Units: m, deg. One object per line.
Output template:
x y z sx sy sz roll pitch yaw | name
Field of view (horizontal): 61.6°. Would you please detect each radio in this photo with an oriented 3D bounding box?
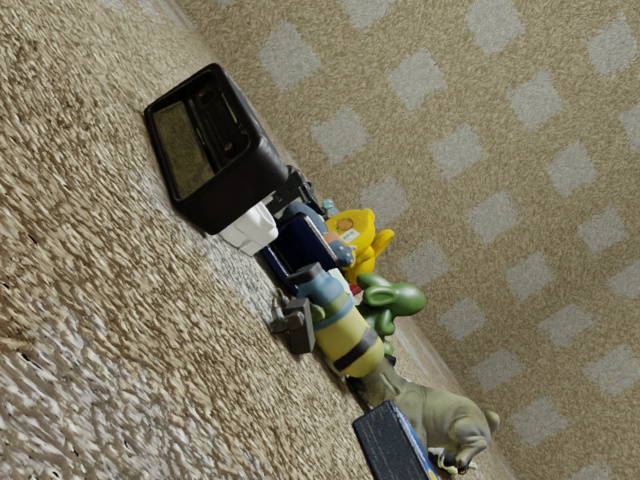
-0.140 -0.126 0.697 0.073 0.131 0.230 50 8 -50 | radio

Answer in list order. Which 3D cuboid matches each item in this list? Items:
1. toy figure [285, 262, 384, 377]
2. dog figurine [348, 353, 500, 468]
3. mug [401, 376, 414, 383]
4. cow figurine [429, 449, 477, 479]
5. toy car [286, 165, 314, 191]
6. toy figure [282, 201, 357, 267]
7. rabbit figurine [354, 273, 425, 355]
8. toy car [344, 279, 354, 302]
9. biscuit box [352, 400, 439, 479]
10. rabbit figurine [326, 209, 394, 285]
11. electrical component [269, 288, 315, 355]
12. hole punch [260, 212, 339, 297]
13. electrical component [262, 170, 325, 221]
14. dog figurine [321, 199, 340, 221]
0.022 0.117 0.773 0.089 0.082 0.180 -17 -77 55 | toy figure
0.154 0.239 0.813 0.190 0.172 0.121 62 -4 3 | dog figurine
0.156 0.291 0.938 0.109 0.081 0.107 51 -1 -20 | mug
0.261 0.423 1.056 0.167 0.068 0.098 46 16 -37 | cow figurine
-0.049 -0.072 1.133 0.089 0.053 0.202 37 46 -42 | toy car
-0.001 -0.004 0.910 0.155 0.064 0.057 46 -9 23 | toy figure
0.124 0.136 1.087 0.159 0.170 0.121 52 6 -26 | rabbit figurine
0.012 0.074 1.106 0.201 0.056 0.074 48 8 -42 | toy car
0.108 0.291 0.642 0.059 0.063 0.203 53 6 -39 | biscuit box
0.076 0.017 1.172 0.122 0.162 0.173 25 -35 38 | rabbit figurine
-0.034 0.103 0.686 0.102 0.045 0.078 -73 156 -79 | electrical component
-0.047 0.030 0.857 0.142 0.092 0.116 52 -23 -5 | hole punch
-0.064 -0.067 1.024 0.058 0.115 0.134 52 8 -40 | electrical component
0.026 -0.008 1.345 0.191 0.108 0.219 61 1 -21 | dog figurine
